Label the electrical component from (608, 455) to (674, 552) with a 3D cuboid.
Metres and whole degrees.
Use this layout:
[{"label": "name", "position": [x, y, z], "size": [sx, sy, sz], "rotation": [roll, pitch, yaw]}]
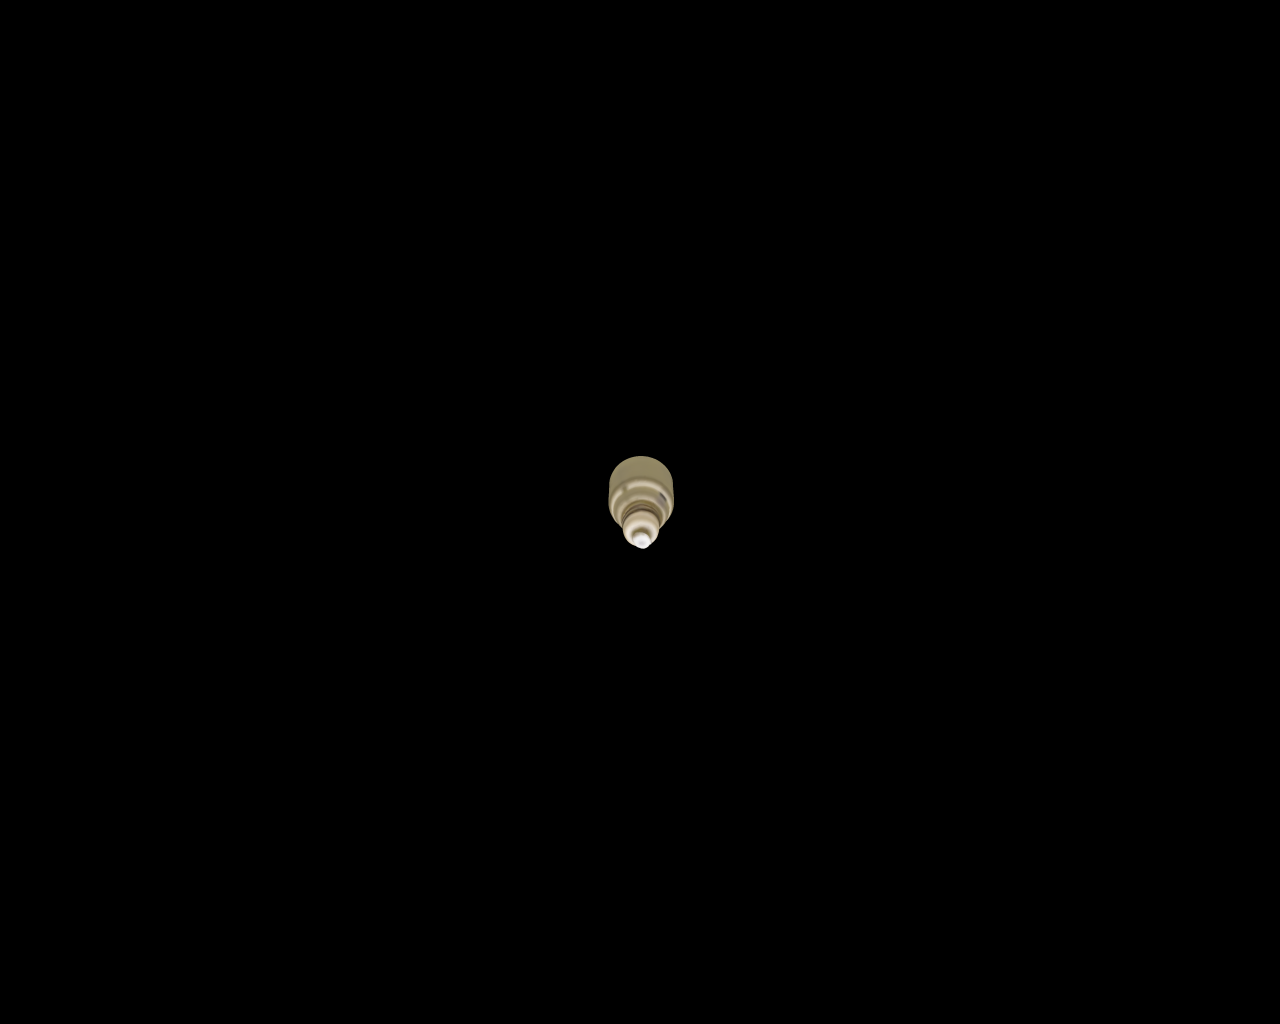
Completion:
[{"label": "electrical component", "position": [0.001, -0.003, 0.650], "size": [0.040, 0.040, 0.078], "rotation": [0, 32, 0]}]
